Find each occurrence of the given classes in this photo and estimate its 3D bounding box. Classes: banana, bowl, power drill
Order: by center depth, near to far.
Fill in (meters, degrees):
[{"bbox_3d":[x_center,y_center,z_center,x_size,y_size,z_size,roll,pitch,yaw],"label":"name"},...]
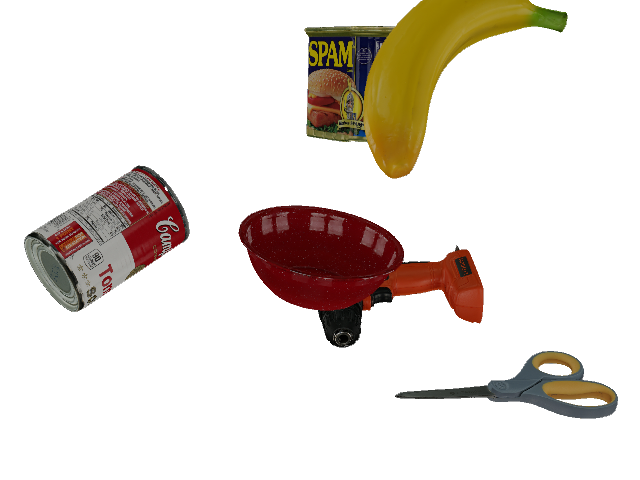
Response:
[{"bbox_3d":[0.070,-0.105,0.603,0.070,0.037,0.197,29,50,22],"label":"banana"},{"bbox_3d":[-0.003,0.022,1.038,0.162,0.055,0.162,8,25,-4],"label":"bowl"},{"bbox_3d":[0.088,0.062,1.224,0.187,0.057,0.184,-1,28,-2],"label":"power drill"}]

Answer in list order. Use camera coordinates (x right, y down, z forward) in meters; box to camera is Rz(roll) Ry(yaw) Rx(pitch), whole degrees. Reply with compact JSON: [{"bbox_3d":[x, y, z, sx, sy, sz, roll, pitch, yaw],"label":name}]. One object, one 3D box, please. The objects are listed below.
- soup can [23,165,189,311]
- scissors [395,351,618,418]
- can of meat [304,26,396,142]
[{"bbox_3d":[-0.157,-0.002,0.788,0.102,0.068,0.069,-36,20,-29],"label":"soup can"},{"bbox_3d":[0.162,0.123,0.947,0.201,0.016,0.096,7,27,-5],"label":"scissors"},{"bbox_3d":[0.029,-0.118,0.803,0.057,0.084,0.102,-4,11,-28],"label":"can of meat"}]
